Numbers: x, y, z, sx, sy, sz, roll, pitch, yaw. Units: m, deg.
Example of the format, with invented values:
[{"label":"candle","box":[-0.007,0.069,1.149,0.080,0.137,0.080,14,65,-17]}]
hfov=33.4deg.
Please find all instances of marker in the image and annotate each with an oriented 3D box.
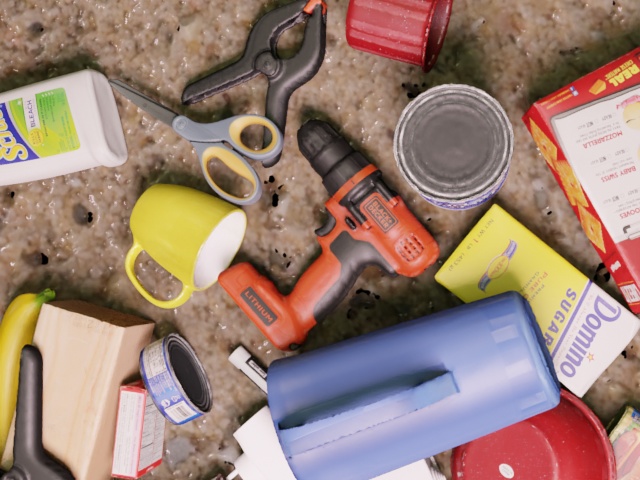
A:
[{"label":"marker","box":[-0.041,0.152,1.054,0.121,0.020,0.020,43,96,7]}]

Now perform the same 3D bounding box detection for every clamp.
[{"label":"clamp","box":[-0.277,0.214,0.992,0.164,0.036,0.210,-41,81,6]},{"label":"clamp","box":[-0.058,-0.170,1.052,0.120,0.039,0.171,29,95,5]}]

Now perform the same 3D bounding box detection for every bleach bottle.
[{"label":"bleach bottle","box":[-0.328,-0.093,1.084,0.251,0.068,0.102,-15,86,11]}]

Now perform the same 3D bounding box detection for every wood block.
[{"label":"wood block","box":[-0.242,0.170,1.051,0.090,0.090,0.206,16,92,10]}]

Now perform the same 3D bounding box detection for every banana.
[{"label":"banana","box":[-0.310,0.136,1.079,0.037,0.070,0.198,8,98,-29]}]

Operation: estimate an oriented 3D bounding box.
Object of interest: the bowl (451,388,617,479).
[{"label":"bowl","box":[0.182,0.208,0.969,0.162,0.055,0.162,-7,77,32]}]

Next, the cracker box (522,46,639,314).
[{"label":"cracker box","box":[0.308,-0.064,0.965,0.164,0.072,0.214,-28,85,-2]}]

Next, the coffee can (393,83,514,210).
[{"label":"coffee can","box":[0.123,-0.081,0.969,0.103,0.140,0.103,0,89,9]}]

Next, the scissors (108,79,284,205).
[{"label":"scissors","box":[-0.115,-0.120,1.044,0.096,0.016,0.202,-43,74,4]}]

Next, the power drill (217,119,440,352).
[{"label":"power drill","box":[-0.007,0.001,1.031,0.188,0.057,0.184,-42,82,7]}]

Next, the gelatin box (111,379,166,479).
[{"label":"gelatin box","box":[-0.177,0.183,1.049,0.030,0.073,0.089,5,91,10]}]

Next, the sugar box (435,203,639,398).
[{"label":"sugar box","box":[0.204,0.056,1.002,0.176,0.048,0.093,39,95,9]}]

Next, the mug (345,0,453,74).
[{"label":"mug","box":[0.076,-0.223,1.001,0.081,0.093,0.117,17,115,14]}]

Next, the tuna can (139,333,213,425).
[{"label":"tuna can","box":[-0.140,0.136,1.037,0.034,0.086,0.086,-27,85,9]}]

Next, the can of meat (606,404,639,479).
[{"label":"can of meat","box":[0.291,0.213,0.981,0.084,0.057,0.102,35,95,10]}]

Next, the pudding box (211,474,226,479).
[{"label":"pudding box","box":[-0.086,0.294,1.013,0.113,0.090,0.039,46,122,-4]}]

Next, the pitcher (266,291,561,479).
[{"label":"pitcher","box":[0.081,0.134,0.941,0.243,0.149,0.145,-21,129,13]}]
